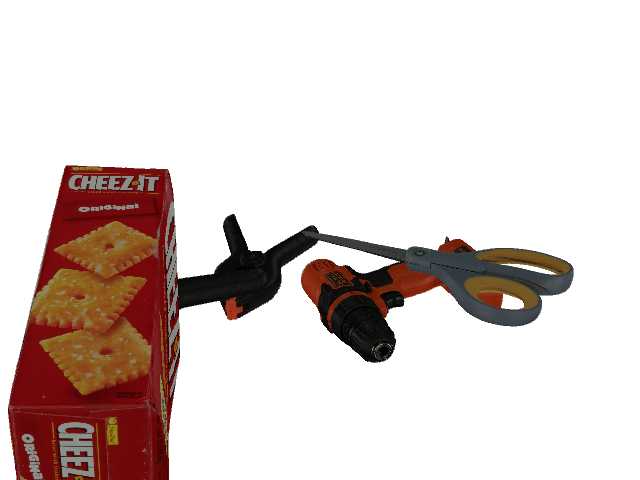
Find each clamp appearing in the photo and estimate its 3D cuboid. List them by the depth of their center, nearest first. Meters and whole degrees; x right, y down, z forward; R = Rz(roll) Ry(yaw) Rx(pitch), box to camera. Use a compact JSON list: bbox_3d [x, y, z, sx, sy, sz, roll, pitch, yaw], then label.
[{"bbox_3d":[-0.174,0.045,1.024,0.165,0.036,0.209,26,36,25],"label":"clamp"},{"bbox_3d":[-0.068,0.028,1.257,0.120,0.039,0.171,-2,41,10],"label":"clamp"}]

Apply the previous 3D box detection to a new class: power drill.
[{"bbox_3d":[0.090,0.058,1.106,0.187,0.057,0.185,-10,27,-18],"label":"power drill"}]

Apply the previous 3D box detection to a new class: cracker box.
[{"bbox_3d":[-0.116,0.080,0.592,0.072,0.164,0.213,1,33,-5],"label":"cracker box"}]

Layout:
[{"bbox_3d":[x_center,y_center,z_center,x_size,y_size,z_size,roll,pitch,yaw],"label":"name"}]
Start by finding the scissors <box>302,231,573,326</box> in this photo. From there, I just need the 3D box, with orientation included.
[{"bbox_3d":[0.074,0.024,0.751,0.202,0.016,0.096,5,29,12],"label":"scissors"}]
